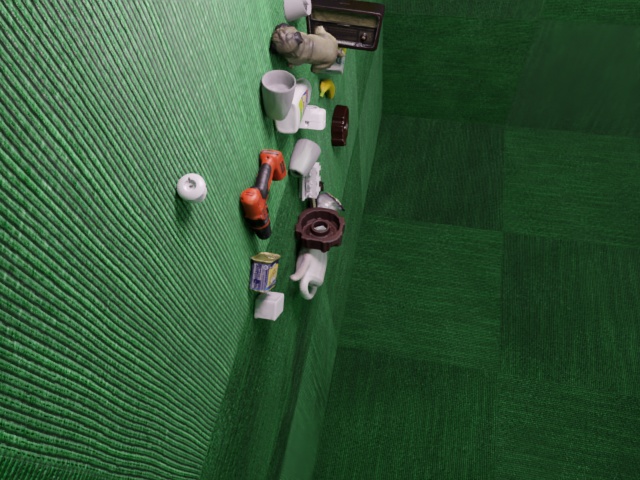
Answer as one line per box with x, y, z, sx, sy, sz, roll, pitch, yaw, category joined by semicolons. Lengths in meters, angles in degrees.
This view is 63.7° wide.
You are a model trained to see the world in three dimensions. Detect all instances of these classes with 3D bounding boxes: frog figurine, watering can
0.006;-0.101;2.005;0.160;0.123;0.136;-45;175;-3;frog figurine
-0.038;0.086;1.797;0.343;0.104;0.227;63;35;-71;watering can
